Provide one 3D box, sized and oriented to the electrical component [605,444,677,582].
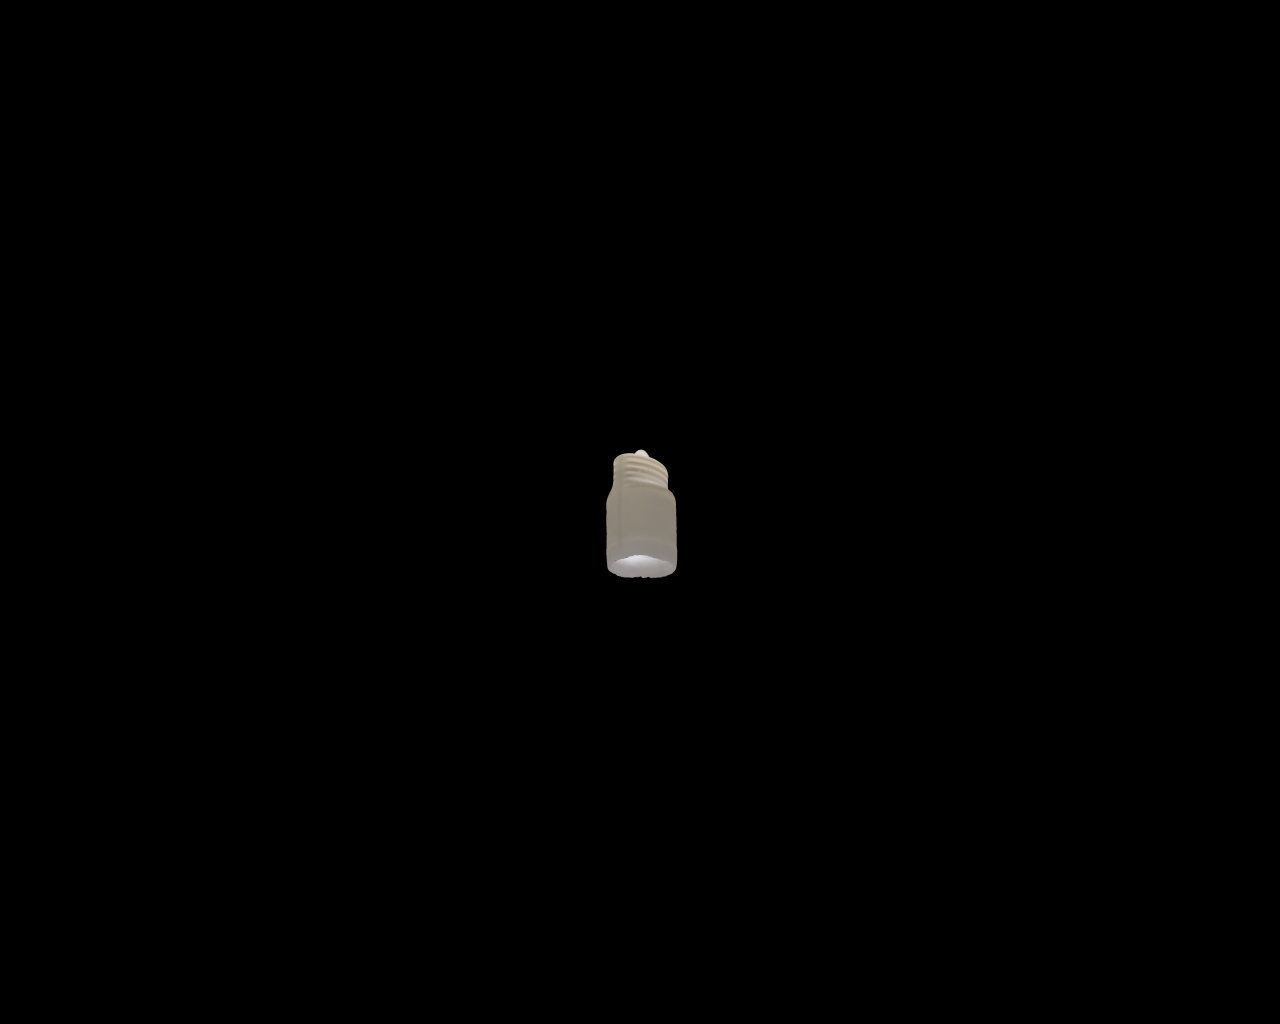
[{"bbox_3d":[0.001,-0.003,0.650,0.043,0.081,0.043,0,-22,0],"label":"electrical component"}]
